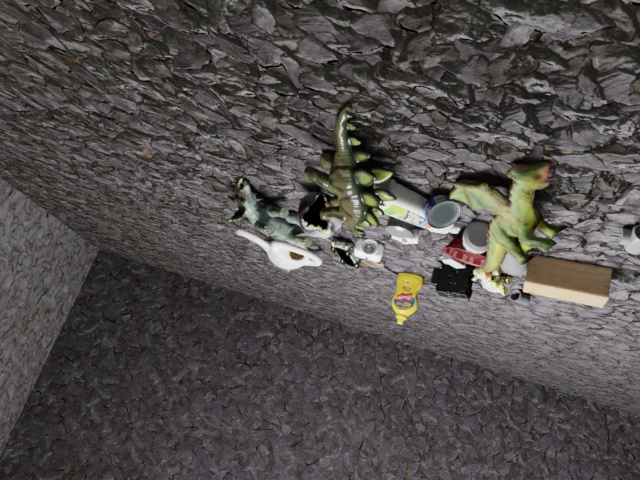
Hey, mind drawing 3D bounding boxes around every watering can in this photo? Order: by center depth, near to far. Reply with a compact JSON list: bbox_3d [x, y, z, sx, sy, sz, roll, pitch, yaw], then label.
[{"bbox_3d":[-0.162,0.036,1.988,0.347,0.105,0.221,20,162,-7],"label":"watering can"}]

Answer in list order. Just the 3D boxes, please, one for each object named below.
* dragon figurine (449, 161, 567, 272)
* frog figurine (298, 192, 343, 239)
[{"bbox_3d":[0.402,-0.054,1.175,0.243,0.124,0.403,45,154,4],"label":"dragon figurine"},{"bbox_3d":[0.005,-0.075,1.494,0.122,0.137,0.160,-29,179,15],"label":"frog figurine"}]
